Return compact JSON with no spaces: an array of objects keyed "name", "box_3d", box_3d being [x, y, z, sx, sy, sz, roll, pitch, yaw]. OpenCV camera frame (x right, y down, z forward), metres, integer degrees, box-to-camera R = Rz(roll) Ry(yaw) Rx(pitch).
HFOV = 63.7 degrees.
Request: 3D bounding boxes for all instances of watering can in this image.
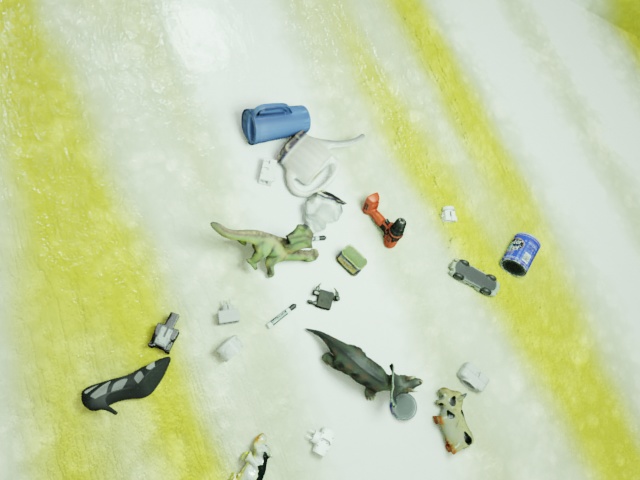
[{"name":"watering can","box_3d":[-0.011,-0.321,1.910,0.224,0.103,0.350,41,79,1]}]

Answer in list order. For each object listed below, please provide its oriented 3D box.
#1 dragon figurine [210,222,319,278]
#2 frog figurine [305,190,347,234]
[{"name":"dragon figurine","box_3d":[-0.139,-0.002,1.667,0.241,0.404,0.125,-25,56,18]},{"name":"frog figurine","box_3d":[0.006,-0.093,1.852,0.137,0.125,0.158,17,107,-32]}]
